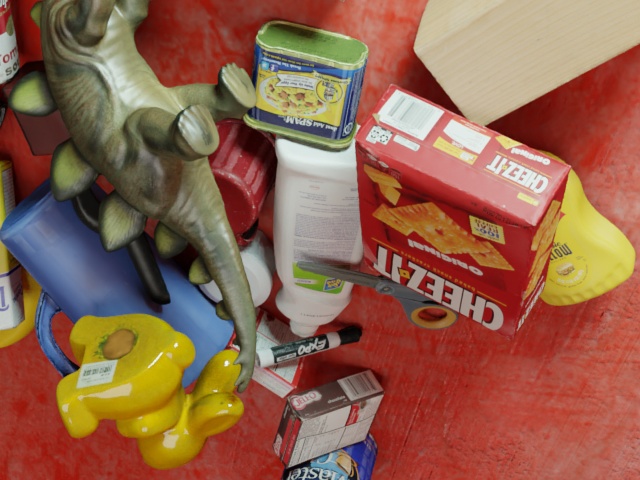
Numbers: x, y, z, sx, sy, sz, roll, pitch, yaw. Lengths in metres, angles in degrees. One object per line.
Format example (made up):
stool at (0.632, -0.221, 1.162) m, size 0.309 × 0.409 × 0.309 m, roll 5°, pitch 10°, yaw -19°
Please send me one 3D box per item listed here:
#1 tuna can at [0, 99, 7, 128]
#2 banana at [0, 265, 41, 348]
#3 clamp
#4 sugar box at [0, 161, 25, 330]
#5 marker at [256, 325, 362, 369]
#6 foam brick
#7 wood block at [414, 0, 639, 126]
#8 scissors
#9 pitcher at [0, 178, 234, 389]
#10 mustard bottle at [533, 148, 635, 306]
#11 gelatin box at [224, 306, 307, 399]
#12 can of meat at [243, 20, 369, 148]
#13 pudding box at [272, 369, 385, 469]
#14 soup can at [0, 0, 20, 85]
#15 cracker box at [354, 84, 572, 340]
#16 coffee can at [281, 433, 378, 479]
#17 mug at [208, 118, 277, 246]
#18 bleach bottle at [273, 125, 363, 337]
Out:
tuna can at (-0.341, -0.105, 1.043) m, size 0.033 × 0.086 × 0.086 m, roll 28°, pitch 131°, yaw -9°
banana at (-0.344, 0.066, 1.218) m, size 0.069 × 0.037 × 0.198 m, roll 25°, pitch 131°, yaw 2°
clamp at (-0.183, -0.018, 1.037) m, size 0.171 × 0.120 × 0.039 m, roll 29°, pitch 158°, yaw -19°
sugar box at (-0.365, 0.007, 1.117) m, size 0.093 × 0.048 × 0.176 m, roll -1°, pitch 102°, yaw 4°
marker at (-0.010, 0.112, 1.122) m, size 0.121 × 0.020 × 0.020 m, roll -13°, pitch 135°, yaw -23°
foam brick at (-0.257, -0.128, 1.022) m, size 0.051 × 0.053 × 0.078 m, roll -3°, pitch 128°, yaw 19°
wood block at (0.185, -0.183, 0.818) m, size 0.206 × 0.090 × 0.090 m, roll -28°, pitch 116°, yaw 32°
scissors at (0.067, 0.056, 1.058) m, size 0.201 × 0.016 × 0.096 m, roll 4°, pitch 142°, yaw -11°
pitcher at (-0.219, 0.052, 1.101) m, size 0.145 × 0.149 × 0.242 m, roll -27°, pitch 113°, yaw 34°
mustard bottle at (0.196, -0.027, 0.963) m, size 0.096 × 0.058 × 0.191 m, roll -24°, pitch 118°, yaw 38°
gelatin box at (-0.059, 0.117, 1.147) m, size 0.089 × 0.073 × 0.030 m, roll 33°, pitch 131°, yaw -12°
can of meat at (-0.012, -0.138, 0.936) m, size 0.102 × 0.057 × 0.084 m, roll 14°, pitch 129°, yaw 5°
pudding box at (0.009, 0.197, 1.174) m, size 0.113 × 0.039 × 0.090 m, roll -12°, pitch 140°, yaw -29°
soup can at (-0.313, -0.198, 0.970) m, size 0.068 × 0.068 × 0.102 m, roll 10°, pitch 131°, yaw 9°
cracker box at (0.115, -0.016, 0.913) m, size 0.164 × 0.072 × 0.214 m, roll 28°, pitch 156°, yaw 19°
coffee can at (0.004, 0.286, 1.222) m, size 0.103 × 0.140 × 0.103 m, roll 8°, pitch 130°, yaw 10°
mug at (-0.085, -0.047, 1.016) m, size 0.093 × 0.081 × 0.117 m, roll -2°, pitch 127°, yaw 18°
bleach bottle at (-0.007, 0.001, 1.040) m, size 0.102 × 0.068 × 0.251 m, roll 6°, pitch 133°, yaw -6°
